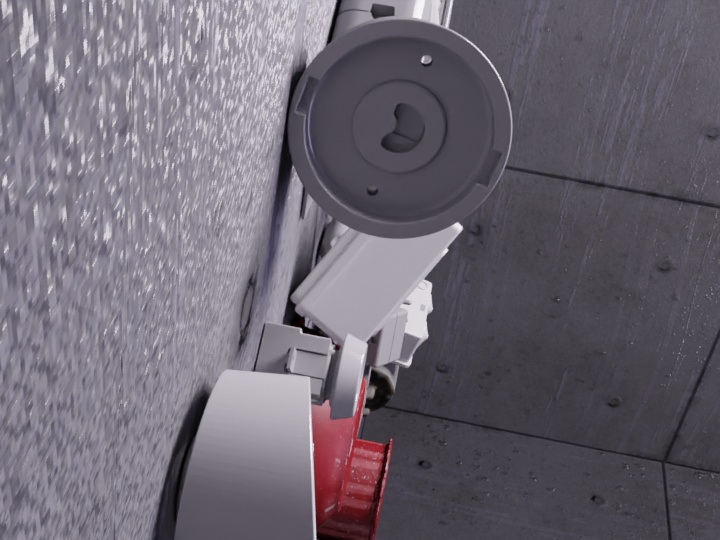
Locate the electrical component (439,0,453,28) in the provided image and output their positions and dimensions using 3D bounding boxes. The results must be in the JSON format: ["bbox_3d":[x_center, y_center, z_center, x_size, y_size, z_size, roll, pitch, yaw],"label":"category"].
[{"bbox_3d":[0.044,-0.205,0.936,0.061,0.062,0.096,81,20,-81],"label":"electrical component"}]

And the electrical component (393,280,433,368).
[{"bbox_3d":[0.023,0.041,1.098,0.099,0.100,0.048,-76,-171,-47],"label":"electrical component"}]

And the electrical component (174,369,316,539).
[{"bbox_3d":[-0.037,0.090,0.429,0.099,0.064,0.099,11,90,-87],"label":"electrical component"}]

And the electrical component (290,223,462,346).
[{"bbox_3d":[0.012,-0.004,0.712,0.108,0.056,0.109,-50,179,3],"label":"electrical component"}]

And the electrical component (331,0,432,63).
[{"bbox_3d":[0.010,-0.123,0.657,0.095,0.054,0.059,94,8,-68],"label":"electrical component"}]

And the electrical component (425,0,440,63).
[{"bbox_3d":[0.027,-0.168,0.819,0.096,0.061,0.061,-87,-175,-51],"label":"electrical component"}]

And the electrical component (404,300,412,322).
[{"bbox_3d":[0.010,0.032,1.016,0.047,0.076,0.083,95,6,-61],"label":"electrical component"}]

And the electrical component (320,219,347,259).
[{"bbox_3d":[-0.010,-0.027,0.819,0.061,0.035,0.035,-79,178,-47],"label":"electrical component"}]

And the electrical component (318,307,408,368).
[{"bbox_3d":[-0.009,0.052,0.919,0.077,0.066,0.047,-13,118,-55],"label":"electrical component"}]

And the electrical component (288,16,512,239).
[{"bbox_3d":[0.019,-0.076,0.544,0.060,0.108,0.108,-88,-172,-69],"label":"electrical component"}]

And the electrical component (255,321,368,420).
[{"bbox_3d":[-0.027,0.056,0.592,0.066,0.055,0.048,90,11,-75],"label":"electrical component"}]

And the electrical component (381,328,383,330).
[{"bbox_3d":[0.000,0.000,0.896,0.089,0.056,0.050,-76,175,-49],"label":"electrical component"}]

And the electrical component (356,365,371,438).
[{"bbox_3d":[-0.020,0.111,0.967,0.080,0.051,0.080,11,90,-87],"label":"electrical component"}]
